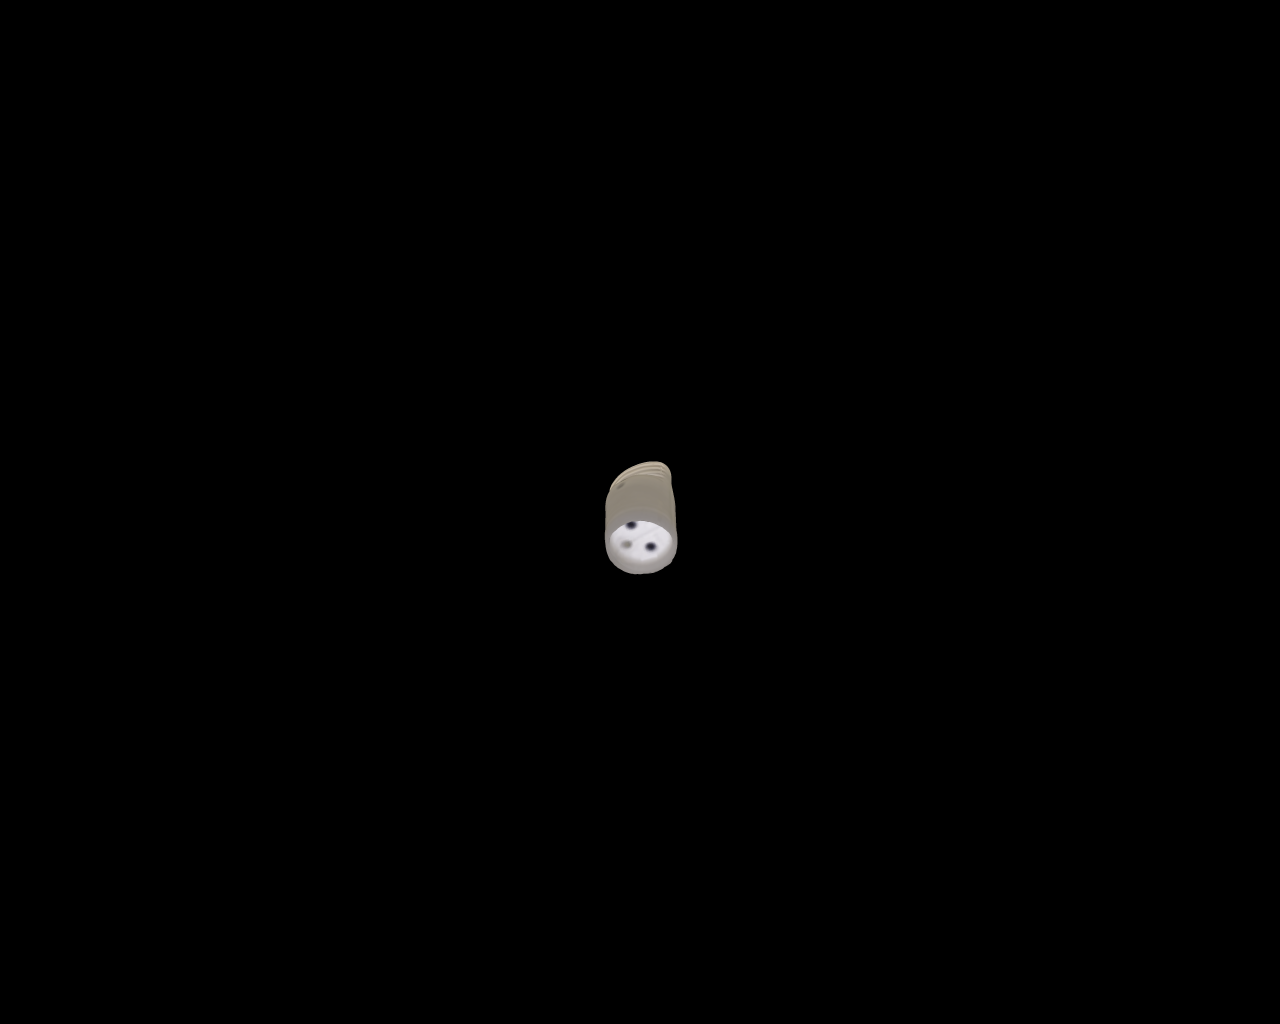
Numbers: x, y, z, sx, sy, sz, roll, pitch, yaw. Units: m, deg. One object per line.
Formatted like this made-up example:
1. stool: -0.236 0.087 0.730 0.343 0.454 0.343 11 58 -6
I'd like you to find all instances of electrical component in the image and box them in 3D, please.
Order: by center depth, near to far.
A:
1. electrical component: 0.001 -0.003 0.650 0.043 0.043 0.081 0 36 0
